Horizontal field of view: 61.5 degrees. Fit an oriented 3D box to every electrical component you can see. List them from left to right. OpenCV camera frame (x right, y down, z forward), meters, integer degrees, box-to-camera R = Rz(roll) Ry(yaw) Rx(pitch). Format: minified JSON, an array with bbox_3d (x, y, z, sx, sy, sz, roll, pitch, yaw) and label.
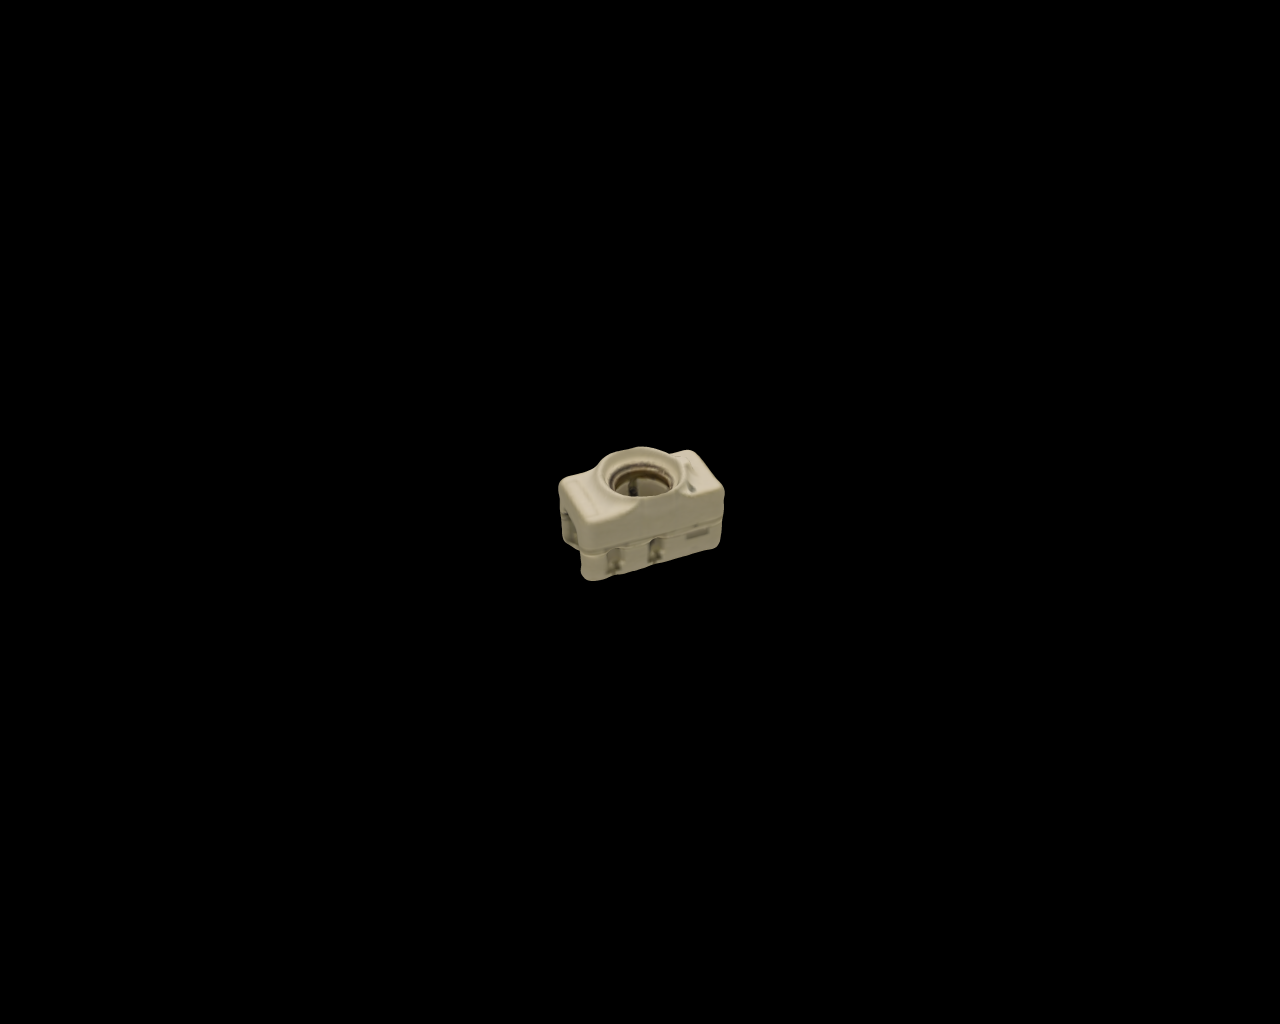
[{"bbox_3d":[0.001,-0.003,0.650,0.090,0.055,0.050,-14,40,-17],"label":"electrical component"}]
